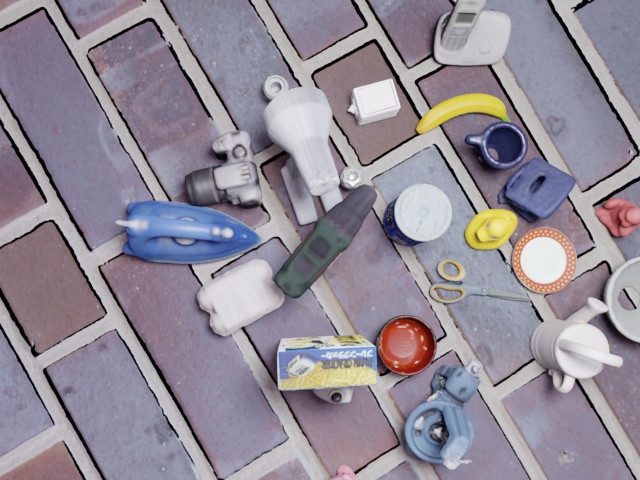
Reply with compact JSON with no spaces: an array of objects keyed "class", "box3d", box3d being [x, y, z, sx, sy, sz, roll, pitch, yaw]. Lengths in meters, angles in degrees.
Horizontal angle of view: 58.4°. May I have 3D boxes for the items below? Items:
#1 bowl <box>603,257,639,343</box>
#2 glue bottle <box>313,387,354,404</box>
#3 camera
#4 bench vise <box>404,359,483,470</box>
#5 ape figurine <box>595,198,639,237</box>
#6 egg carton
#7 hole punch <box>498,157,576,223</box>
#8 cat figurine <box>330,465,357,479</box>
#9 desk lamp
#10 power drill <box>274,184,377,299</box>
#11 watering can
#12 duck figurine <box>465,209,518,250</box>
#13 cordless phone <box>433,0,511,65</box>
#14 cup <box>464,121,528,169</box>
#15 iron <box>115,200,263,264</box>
[{"class":"bowl","box3d":[0.620,0.116,1.112,0.167,0.074,0.167,0,86,-3]},{"class":"glue bottle","box3d":[0.027,0.269,1.020,0.078,0.173,0.037,8,85,-2]},{"class":"camera","box3d":[-0.185,-0.125,1.076,0.137,0.100,0.143,-13,86,-4]},{"class":"bench vise","box3d":[0.221,0.305,1.004,0.121,0.219,0.207,14,85,-1]},{"class":"ape figurine","box3d":[0.594,-0.046,1.115,0.076,0.092,0.078,1,85,-3]},{"class":"egg carton","box3d":[-0.149,0.106,1.075,0.150,0.069,0.107,-30,88,-5]},{"class":"hole punch","box3d":[0.418,-0.098,1.110,0.101,0.091,0.109,40,85,1]},{"class":"cat figurine","box3d":[0.056,0.465,1.034,0.128,0.117,0.067,28,85,0]},{"class":"desk lamp","box3d":[-0.018,-0.146,1.029,0.118,0.213,0.203,-20,87,-4]},{"class":"power drill","box3d":[0.009,0.004,1.022,0.075,0.208,0.230,40,85,1]},{"class":"watering can","box3d":[0.468,0.192,1.039,0.101,0.194,0.173,-1,86,-3]},{"class":"duck figurine","box3d":[0.338,-0.023,1.103,0.104,0.086,0.077,-26,87,-4]},{"class":"cordless phone","box3d":[0.298,-0.405,1.080,0.147,0.185,0.094,-3,86,-3]},{"class":"cup","box3d":[0.329,-0.176,1.109,0.118,0.095,0.092,10,85,-2]},{"class":"iron","box3d":[-0.236,-0.016,1.044,0.258,0.141,0.119,4,85,-3]}]
